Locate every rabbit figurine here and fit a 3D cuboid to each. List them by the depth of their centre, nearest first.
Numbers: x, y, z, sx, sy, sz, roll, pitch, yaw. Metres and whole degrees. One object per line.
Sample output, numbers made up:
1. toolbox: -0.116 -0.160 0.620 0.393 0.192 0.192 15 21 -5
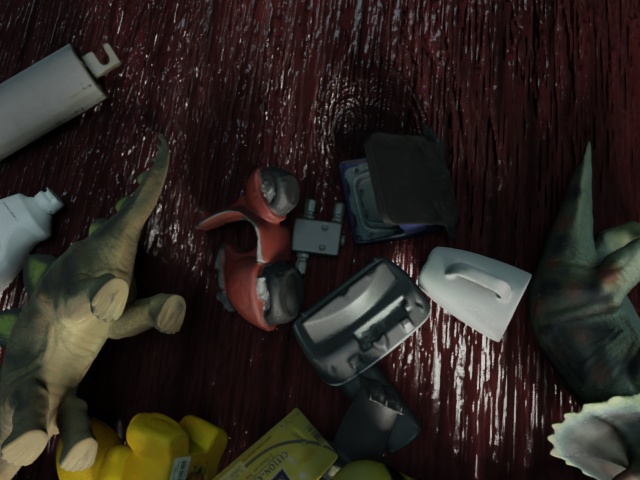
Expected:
1. rabbit figurine: -0.202 0.247 0.561 0.173 0.122 0.162 10 86 21

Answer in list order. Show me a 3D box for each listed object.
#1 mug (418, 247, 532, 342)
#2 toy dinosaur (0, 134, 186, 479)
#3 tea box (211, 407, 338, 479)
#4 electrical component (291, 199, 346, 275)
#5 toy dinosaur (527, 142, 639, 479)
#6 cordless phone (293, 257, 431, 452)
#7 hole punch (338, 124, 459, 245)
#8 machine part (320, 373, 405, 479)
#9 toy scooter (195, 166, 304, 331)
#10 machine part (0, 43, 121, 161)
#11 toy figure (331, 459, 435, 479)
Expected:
1. mug: 0.160 0.050 0.577 0.107 0.109 0.080 24 86 22
2. toy dinosaur: -0.250 0.066 0.565 0.199 0.105 0.471 9 59 35
3. tea box: -0.069 0.241 0.499 0.068 0.169 0.098 46 124 12
4. electrical component: -0.001 -0.002 0.639 0.063 0.021 0.094 8 77 5
5. toy dinosaur: 0.286 0.089 0.545 0.192 0.131 0.405 -21 54 8
6. cordless phone: 0.073 0.124 0.585 0.146 0.089 0.184 -36 88 -6
7. hole punch: 0.088 -0.056 0.624 0.116 0.092 0.142 -2 71 -29
8. machine part: 0.047 0.205 0.551 0.084 0.039 0.138 16 113 9
9. toy scooter: -0.087 0.010 0.614 0.135 0.075 0.183 -1 89 27
10. machine part: -0.362 -0.170 0.677 0.243 0.079 0.079 -32 76 -5
11. toy figure: 0.087 0.264 0.512 0.180 0.082 0.089 19 82 -16
